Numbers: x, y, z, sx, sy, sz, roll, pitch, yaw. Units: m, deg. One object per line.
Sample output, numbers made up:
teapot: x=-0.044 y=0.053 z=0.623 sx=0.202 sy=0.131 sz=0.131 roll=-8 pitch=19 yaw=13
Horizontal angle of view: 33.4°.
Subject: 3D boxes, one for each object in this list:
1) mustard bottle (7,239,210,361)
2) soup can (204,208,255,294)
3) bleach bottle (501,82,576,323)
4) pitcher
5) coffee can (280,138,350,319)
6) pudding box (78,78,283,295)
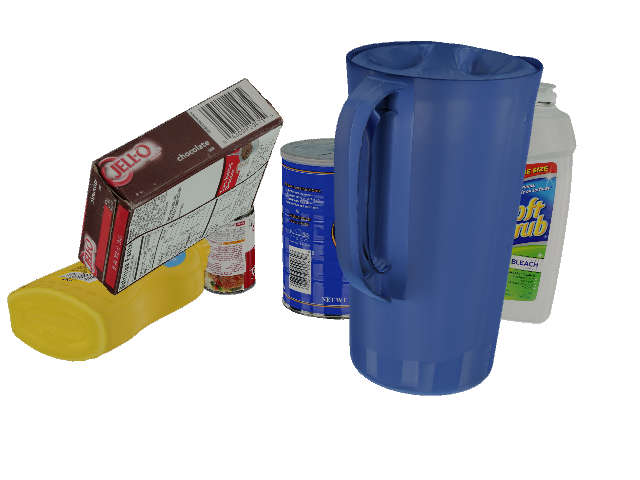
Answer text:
mustard bottle: x=-0.149 y=0.033 z=0.850 sx=0.096 sy=0.058 sz=0.191 roll=6 pitch=20 yaw=29
soup can: x=-0.113 y=0.005 z=1.290 sx=0.068 sy=0.102 sz=0.068 roll=1 pitch=26 yaw=-1
bleach bottle: x=0.211 y=-0.042 z=1.132 sx=0.103 sy=0.251 sz=0.068 roll=9 pitch=19 yaw=16
pitcher: x=0.073 y=-0.014 z=0.756 sx=0.149 sy=0.243 sz=0.145 roll=-1 pitch=21 yaw=-7
coffee can: x=0.016 y=-0.013 z=0.941 sx=0.103 sy=0.140 sz=0.103 roll=0 pitch=15 yaw=0
pudding box: x=-0.079 y=-0.029 z=0.598 sx=0.113 sy=0.039 sz=0.090 roll=-33 pitch=-18 yaw=-33
